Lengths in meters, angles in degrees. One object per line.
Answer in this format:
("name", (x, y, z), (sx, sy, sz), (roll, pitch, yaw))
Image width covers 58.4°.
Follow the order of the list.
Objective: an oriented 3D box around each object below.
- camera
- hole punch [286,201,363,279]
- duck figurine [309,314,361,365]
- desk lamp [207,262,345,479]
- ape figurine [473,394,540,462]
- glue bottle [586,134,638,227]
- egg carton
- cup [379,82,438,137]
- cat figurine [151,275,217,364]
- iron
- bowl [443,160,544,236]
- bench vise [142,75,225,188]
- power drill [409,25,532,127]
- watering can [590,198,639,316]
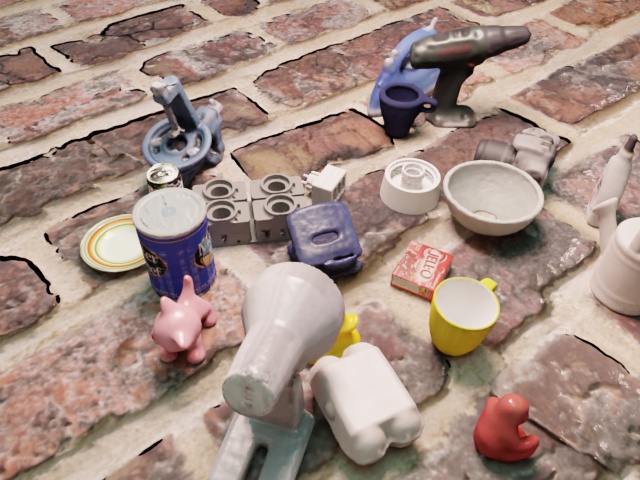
("camera", (0.363, -0.159, 1.065), (0.136, 0.101, 0.143), (20, 48, 17))
("hole punch", (0.008, 0.003, 0.897), (0.109, 0.091, 0.101), (-15, 47, -16))
("duck figurine", (0.006, 0.121, 0.783), (0.104, 0.086, 0.077), (1, 45, -1))
("desk lamp", (-0.051, 0.160, 0.651), (0.117, 0.214, 0.203), (12, 46, 10))
("ape figurine", (0.225, 0.219, 0.688), (0.076, 0.092, 0.077), (-9, 46, -11))
("glue bottle", (0.496, -0.106, 0.966), (0.037, 0.173, 0.078), (14, 46, 12))
("egg carton", (0.054, 0.201, 0.716), (0.107, 0.069, 0.150), (-19, 49, -20))
("cup", (0.174, -0.256, 1.160), (0.117, 0.095, 0.092), (11, 46, 9))
("cat figurine", (-0.185, 0.106, 0.767), (0.067, 0.118, 0.128), (3, 45, 2))
("iron", (0.188, -0.383, 1.254), (0.118, 0.141, 0.259), (29, 51, 24))
("bowl", (0.290, -0.060, 0.982), (0.167, 0.075, 0.167), (1, 45, -1))
("bench vise", (-0.245, -0.206, 1.006), (0.121, 0.220, 0.207), (3, 45, 2))
("power drill", (0.291, -0.336, 1.164), (0.229, 0.208, 0.075), (0, 45, -2))
("watering can", (0.470, 0.009, 0.835), (0.172, 0.194, 0.101), (31, 52, 26))
